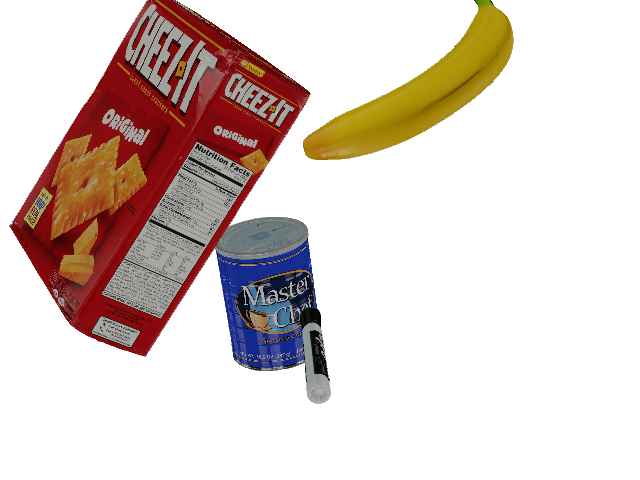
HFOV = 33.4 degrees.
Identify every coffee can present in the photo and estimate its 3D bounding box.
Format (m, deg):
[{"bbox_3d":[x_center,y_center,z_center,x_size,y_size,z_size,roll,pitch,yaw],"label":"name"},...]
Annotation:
[{"bbox_3d":[-0.056,0.057,1.173,0.103,0.140,0.103,-6,22,2],"label":"coffee can"}]

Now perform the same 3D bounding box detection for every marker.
[{"bbox_3d":[-0.005,0.092,0.890,0.020,0.020,0.121,0,29,-4],"label":"marker"}]

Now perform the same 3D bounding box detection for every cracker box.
[{"bbox_3d":[-0.122,-0.053,0.750,0.072,0.214,0.164,26,10,-38],"label":"cracker box"}]

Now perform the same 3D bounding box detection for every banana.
[{"bbox_3d":[0.077,-0.111,0.768,0.197,0.037,0.070,-40,35,-19],"label":"banana"}]
